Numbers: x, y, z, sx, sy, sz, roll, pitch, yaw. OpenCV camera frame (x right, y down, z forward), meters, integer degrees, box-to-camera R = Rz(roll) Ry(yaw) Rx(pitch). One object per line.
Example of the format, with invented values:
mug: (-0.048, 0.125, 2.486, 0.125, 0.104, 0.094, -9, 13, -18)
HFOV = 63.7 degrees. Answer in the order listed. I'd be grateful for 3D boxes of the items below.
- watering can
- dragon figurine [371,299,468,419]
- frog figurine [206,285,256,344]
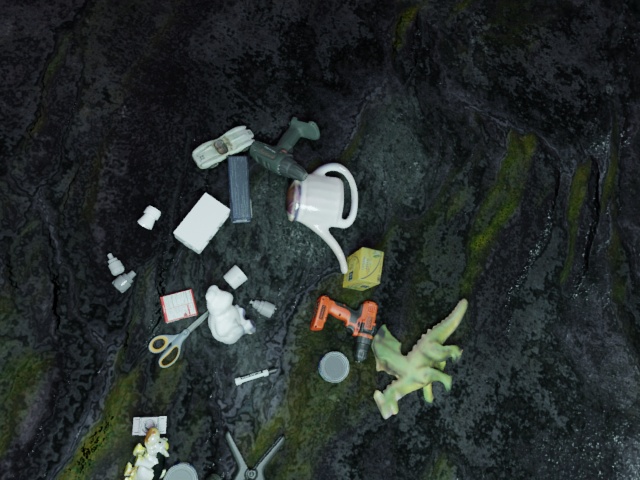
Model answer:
watering can: (0.005, -0.079, 1.568, 0.224, 0.353, 0.102, 7, -17, -10)
dragon figurine: (0.274, 0.327, 1.512, 0.243, 0.417, 0.120, 22, -20, -2)
frog figurine: (-0.267, 0.204, 1.396, 0.122, 0.140, 0.157, -33, -43, 11)
